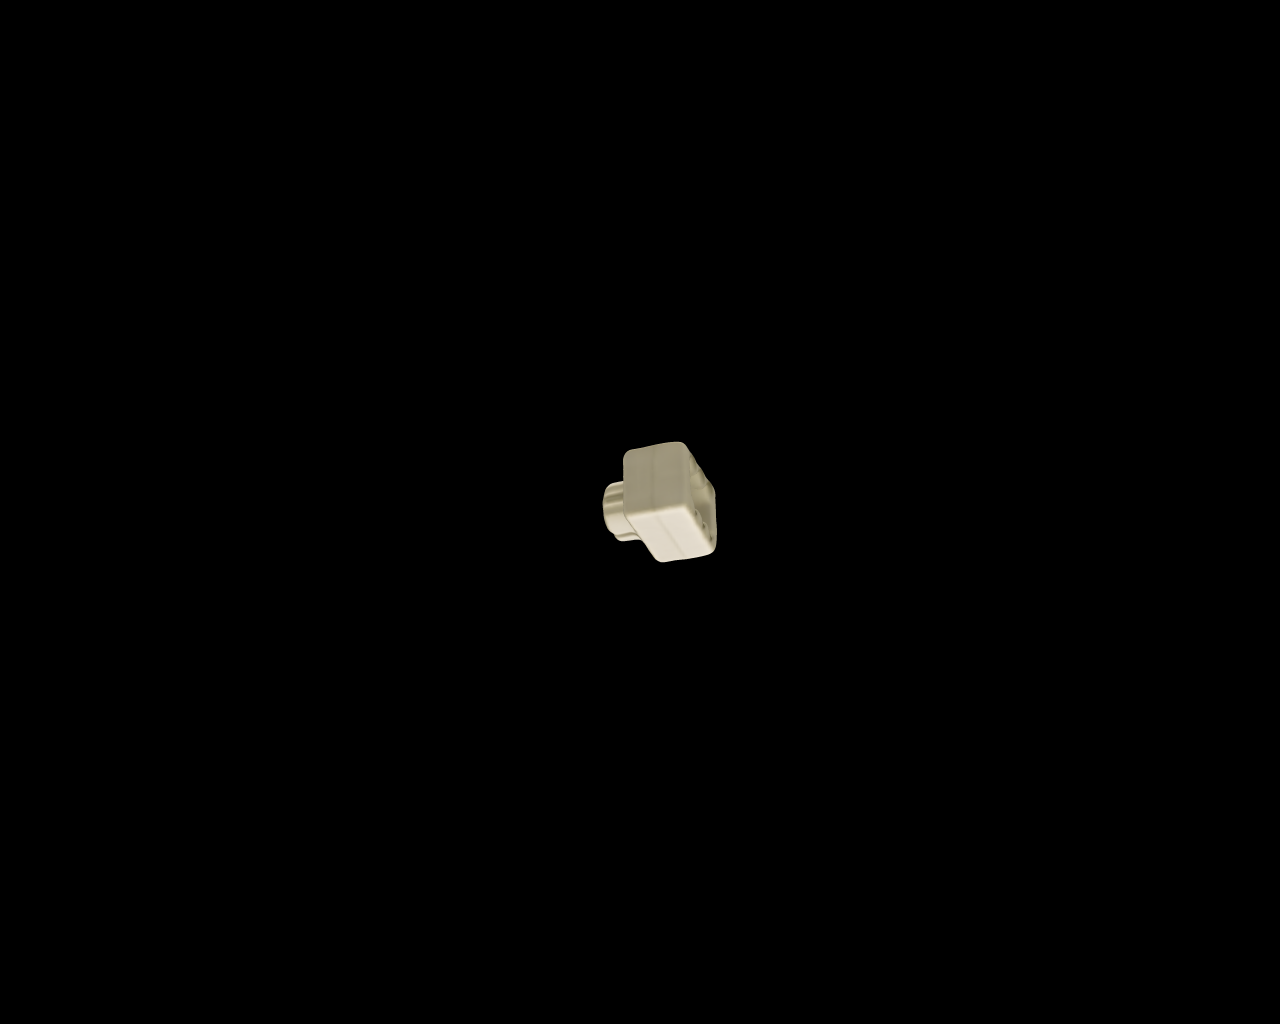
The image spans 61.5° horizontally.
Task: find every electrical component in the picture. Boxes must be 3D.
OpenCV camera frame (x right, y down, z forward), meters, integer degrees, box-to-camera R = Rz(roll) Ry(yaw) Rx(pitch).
[{"bbox_3d":[0.001,-0.003,0.650,0.077,0.047,0.065,-9,-30,17],"label":"electrical component"}]
